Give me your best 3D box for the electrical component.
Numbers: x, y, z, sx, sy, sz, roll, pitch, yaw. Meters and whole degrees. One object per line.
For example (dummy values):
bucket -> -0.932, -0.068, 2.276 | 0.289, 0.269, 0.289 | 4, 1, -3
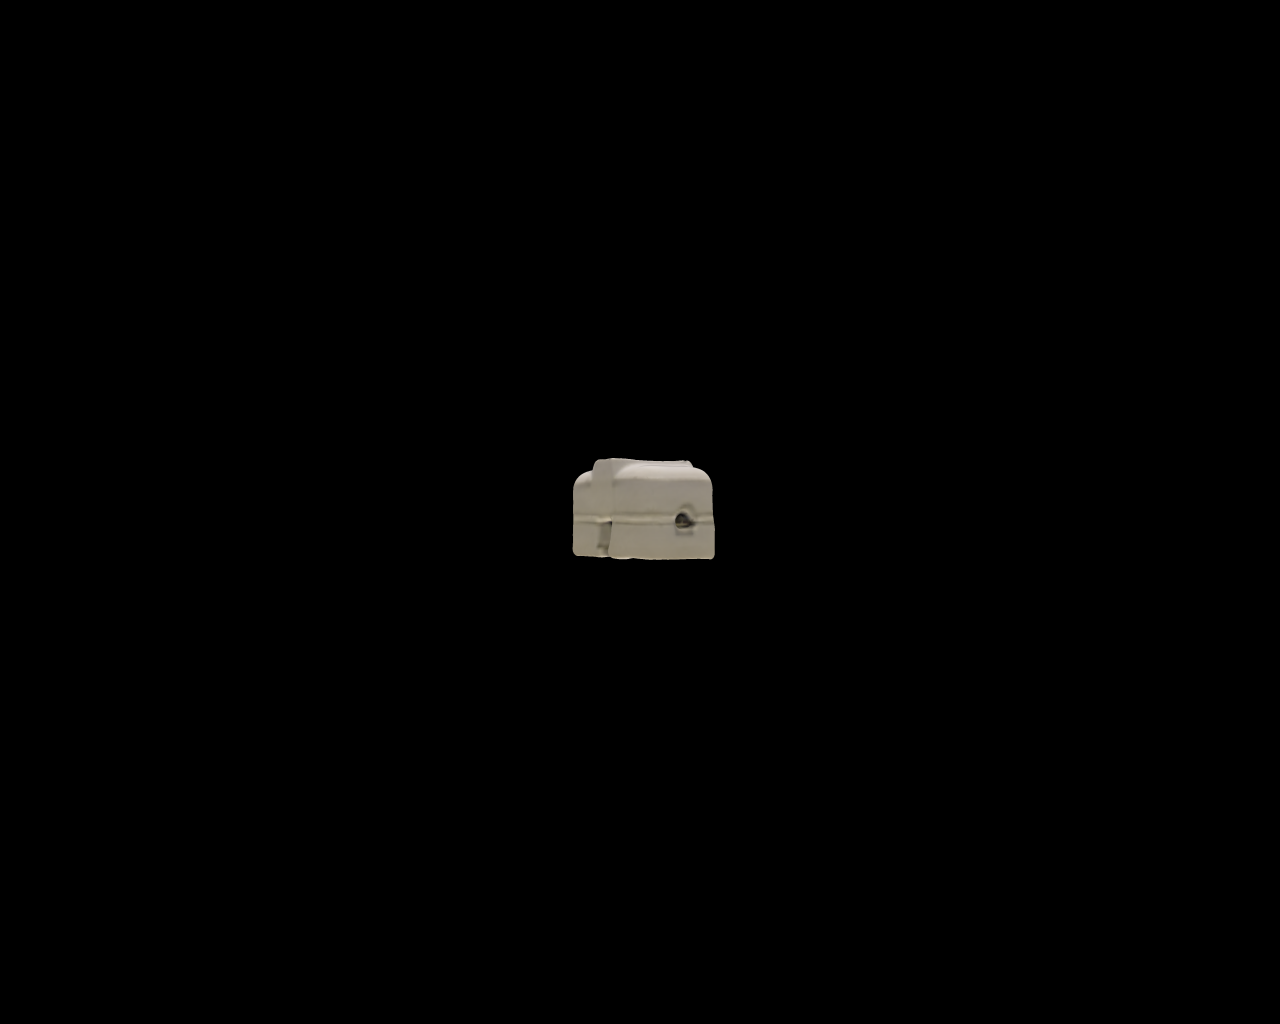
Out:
electrical component -> 0.001, -0.003, 0.650 | 0.054, 0.059, 0.095 | 0, 0, -32
